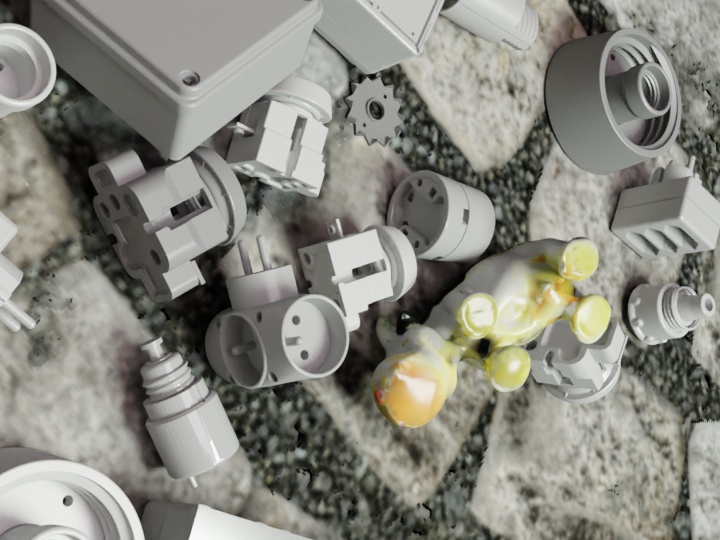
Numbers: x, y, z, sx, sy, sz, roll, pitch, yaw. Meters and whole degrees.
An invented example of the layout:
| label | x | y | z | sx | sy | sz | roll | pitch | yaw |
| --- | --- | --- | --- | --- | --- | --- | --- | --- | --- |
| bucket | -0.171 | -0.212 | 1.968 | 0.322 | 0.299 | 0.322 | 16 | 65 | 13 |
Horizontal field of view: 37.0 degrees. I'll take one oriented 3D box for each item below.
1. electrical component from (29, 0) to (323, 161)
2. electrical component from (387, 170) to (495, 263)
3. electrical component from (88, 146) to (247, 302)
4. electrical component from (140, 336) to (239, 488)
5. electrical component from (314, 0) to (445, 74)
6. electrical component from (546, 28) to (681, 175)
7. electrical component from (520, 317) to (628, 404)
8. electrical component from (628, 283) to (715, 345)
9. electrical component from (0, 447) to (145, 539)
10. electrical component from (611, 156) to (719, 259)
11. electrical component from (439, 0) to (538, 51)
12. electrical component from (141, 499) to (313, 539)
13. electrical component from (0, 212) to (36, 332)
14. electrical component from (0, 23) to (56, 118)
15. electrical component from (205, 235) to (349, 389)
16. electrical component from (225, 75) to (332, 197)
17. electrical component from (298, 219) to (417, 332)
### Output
| label | x | y | z | sx | sy | sz | roll | pitch | yaw |
| --- | --- | --- | --- | --- | --- | --- | --- | --- | --- |
| electrical component | -0.095 | -0.130 | 0.556 | 0.109 | 0.056 | 0.108 | 40 | 56 | 8 |
| electrical component | 0.053 | -0.032 | 0.688 | 0.047 | 0.055 | 0.055 | 11 | 76 | -41 |
| electrical component | -0.098 | -0.031 | 0.565 | 0.057 | 0.058 | 0.078 | -32 | 103 | -34 |
| electrical component | -0.094 | 0.072 | 0.563 | 0.040 | 0.040 | 0.078 | -30 | 102 | -37 |
| electrical component | -0.003 | -0.175 | 0.659 | 0.096 | 0.061 | 0.061 | 37 | 63 | -29 |
| electrical component | 0.199 | -0.130 | 0.814 | 0.108 | 0.060 | 0.108 | 7 | 79 | -38 |
| electrical component | 0.146 | 0.056 | 0.740 | 0.057 | 0.078 | 0.058 | 53 | 52 | -43 |
| electrical component | 0.240 | 0.031 | 0.822 | 0.048 | 0.062 | 0.048 | 9 | 75 | -36 |
| electrical component | -0.151 | 0.136 | 0.495 | 0.108 | 0.060 | 0.108 | 7 | 79 | -38 |
| electrical component | 0.242 | -0.055 | 0.835 | 0.047 | 0.066 | 0.076 | 35 | 63 | -30 |
| electrical component | 0.092 | -0.182 | 0.748 | 0.081 | 0.043 | 0.043 | 21 | 71 | -35 |
| electrical component | -0.051 | 0.184 | 0.567 | 0.150 | 0.062 | 0.089 | 26 | 68 | -33 |
| electrical component | -0.181 | 0.002 | 0.488 | 0.076 | 0.066 | 0.047 | 46 | 58 | -24 |
| electrical component | -0.175 | -0.093 | 0.519 | 0.040 | 0.046 | 0.040 | 7 | 79 | -38 |
| electrical component | -0.051 | 0.021 | 0.582 | 0.044 | 0.077 | 0.079 | -15 | 93 | -39 |
| electrical component | -0.044 | -0.080 | 0.623 | 0.066 | 0.048 | 0.055 | 22 | 78 | -34 |
| electrical component | 0.000 | 0.000 | 0.647 | 0.055 | 0.048 | 0.066 | -18 | 94 | -31 |
